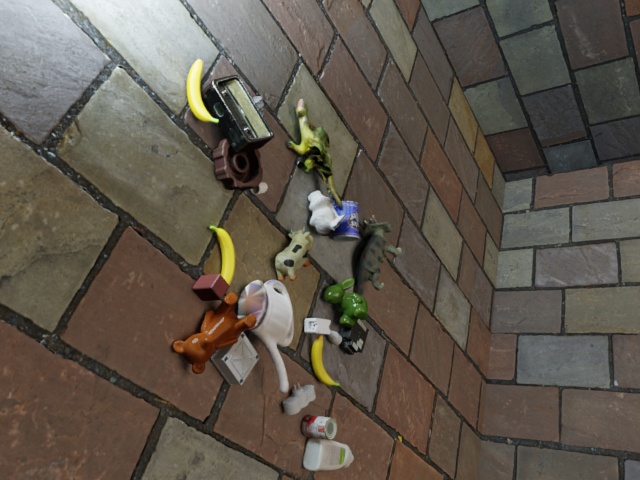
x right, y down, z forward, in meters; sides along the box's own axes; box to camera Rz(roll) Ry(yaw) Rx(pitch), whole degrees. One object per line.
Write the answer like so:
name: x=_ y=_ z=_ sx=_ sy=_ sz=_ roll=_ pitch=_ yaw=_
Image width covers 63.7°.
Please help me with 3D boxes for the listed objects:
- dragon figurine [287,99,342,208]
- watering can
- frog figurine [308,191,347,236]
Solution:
dragon figurine: x=0.005 y=-0.338 z=1.940 sx=0.403 sy=0.121 sz=0.248 roll=59 pitch=33 yaw=-30
watering can: x=-0.150 y=0.266 z=1.555 sx=0.221 sy=0.103 sz=0.356 roll=40 pitch=38 yaw=-44
frog figurine: x=0.006 y=-0.096 z=1.904 sx=0.160 sy=0.120 sz=0.140 roll=40 pitch=51 yaw=4
